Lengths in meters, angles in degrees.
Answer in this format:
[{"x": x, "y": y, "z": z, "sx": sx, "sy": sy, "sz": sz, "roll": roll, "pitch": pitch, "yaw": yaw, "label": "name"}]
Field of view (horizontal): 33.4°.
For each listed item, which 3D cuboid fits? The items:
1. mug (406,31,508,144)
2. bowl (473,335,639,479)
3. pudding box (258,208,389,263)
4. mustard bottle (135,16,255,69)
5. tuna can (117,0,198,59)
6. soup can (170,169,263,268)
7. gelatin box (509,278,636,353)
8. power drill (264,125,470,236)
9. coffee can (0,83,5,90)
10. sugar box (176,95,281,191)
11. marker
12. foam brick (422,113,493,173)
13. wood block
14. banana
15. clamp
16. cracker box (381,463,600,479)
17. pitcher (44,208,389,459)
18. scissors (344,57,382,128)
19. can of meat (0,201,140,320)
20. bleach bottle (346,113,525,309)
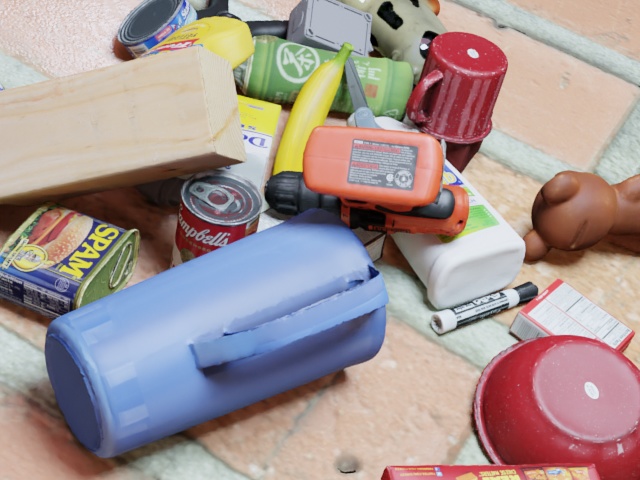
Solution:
[{"x": 0.133, "y": -0.154, "z": 1.079, "sx": 0.117, "sy": 0.082, "sz": 0.093, "roll": -22, "pitch": 52, "yaw": -34, "label": "mug"}, {"x": 0.209, "y": 0.134, "z": 0.862, "sx": 0.162, "sy": 0.055, "sz": 0.162, "roll": 3, "pitch": 53, "yaw": -5, "label": "bowl"}, {"x": -0.007, "y": 0.001, "z": 0.979, "sx": 0.090, "sy": 0.039, "sz": 0.113, "roll": 40, "pitch": 49, "yaw": 25, "label": "pudding box"}, {"x": -0.141, "y": -0.161, "z": 1.023, "sx": 0.096, "sy": 0.058, "sz": 0.191, "roll": -4, "pitch": 25, "yaw": 23, "label": "mustard bottle"}, {"x": -0.175, "y": -0.231, "z": 1.151, "sx": 0.086, "sy": 0.033, "sz": 0.086, "roll": -22, "pitch": 41, "yaw": 21, "label": "tuna can"}, {"x": -0.090, "y": 0.000, "z": 0.905, "sx": 0.068, "sy": 0.102, "sz": 0.068, "roll": 9, "pitch": 42, "yaw": -8, "label": "soup can"}, {"x": 0.228, "y": 0.084, "z": 0.966, "sx": 0.089, "sy": 0.030, "sz": 0.073, "roll": 38, "pitch": 46, "yaw": 21, "label": "gelatin box"}, {"x": 0.033, "y": -0.046, "z": 0.884, "sx": 0.184, "sy": 0.187, "sz": 0.057, "roll": 5, "pitch": 83, "yaw": 7, "label": "power drill"}, {"x": -0.331, "y": -0.077, "z": 0.917, "sx": 0.102, "sy": 0.103, "sz": 0.140, "roll": 10, "pitch": 41, "yaw": -6, "label": "coffee can"}, {"x": -0.090, "y": -0.099, "z": 1.018, "sx": 0.093, "sy": 0.048, "sz": 0.176, "roll": 13, "pitch": 20, "yaw": -4, "label": "sugar box"}, {"x": 0.154, "y": 0.060, "z": 0.977, "sx": 0.120, "sy": 0.020, "sz": 0.020, "roll": -16, "pitch": 50, "yaw": -30, "label": "marker"}, {"x": 0.142, "y": -0.109, "z": 1.135, "sx": 0.053, "sy": 0.051, "sz": 0.078, "roll": 26, "pitch": 43, "yaw": 12, "label": "foam brick"}, {"x": -0.177, "y": -0.091, "z": 0.892, "sx": 0.206, "sy": 0.090, "sz": 0.090, "roll": -10, "pitch": -3, "yaw": 12, "label": "wood block"}, {"x": -0.017, "y": -0.108, "z": 1.066, "sx": 0.037, "sy": 0.070, "sz": 0.197, "roll": 21, "pitch": 65, "yaw": -5, "label": "banana"}, {"x": -0.095, "y": -0.236, "z": 1.213, "sx": 0.164, "sy": 0.036, "sz": 0.209, "roll": 27, "pitch": 45, "yaw": 11, "label": "clamp"}, {"x": 0.133, "y": 0.257, "z": 0.716, "sx": 0.164, "sy": 0.072, "sz": 0.214, "roll": 2, "pitch": 44, "yaw": -13, "label": "cracker box"}, {"x": -0.073, "y": 0.071, "z": 0.807, "sx": 0.242, "sy": 0.149, "sz": 0.145, "roll": -21, "pitch": 53, "yaw": -30, "label": "pitcher"}, {"x": 0.062, "y": -0.115, "z": 1.052, "sx": 0.096, "sy": 0.016, "sz": 0.201, "roll": -1, "pitch": 52, "yaw": 11, "label": "scissors"}, {"x": -0.210, "y": 0.020, "z": 0.883, "sx": 0.084, "sy": 0.057, "sz": 0.102, "roll": 20, "pitch": 41, "yaw": 10, "label": "can of meat"}, {"x": 0.090, "y": -0.046, "z": 1.043, "sx": 0.102, "sy": 0.068, "sz": 0.251, "roll": -16, "pitch": 47, "yaw": -23, "label": "bleach bottle"}]
